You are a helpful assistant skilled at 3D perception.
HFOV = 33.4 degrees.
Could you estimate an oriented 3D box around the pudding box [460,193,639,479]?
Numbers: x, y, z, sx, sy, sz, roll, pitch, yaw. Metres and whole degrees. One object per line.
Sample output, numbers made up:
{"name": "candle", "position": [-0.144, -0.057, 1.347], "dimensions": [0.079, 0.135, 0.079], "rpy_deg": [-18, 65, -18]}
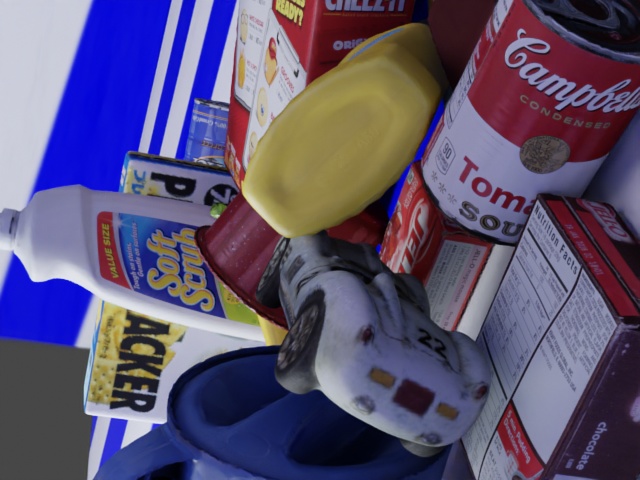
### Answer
{"name": "pudding box", "position": [0.091, 0.052, 0.402], "dimensions": [0.090, 0.039, 0.114], "rpy_deg": [-103, 28, -58]}

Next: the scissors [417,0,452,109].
{"name": "scissors", "position": [0.070, -0.077, 0.605], "dimensions": [0.096, 0.016, 0.201], "rpy_deg": [122, 154, -58]}

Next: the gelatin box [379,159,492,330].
{"name": "gelatin box", "position": [0.056, 0.013, 0.573], "dimensions": [0.073, 0.030, 0.089], "rpy_deg": [-103, 26, -55]}

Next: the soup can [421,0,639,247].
{"name": "soup can", "position": [0.088, -0.055, 0.422], "dimensions": [0.102, 0.068, 0.068], "rpy_deg": [114, 160, -44]}

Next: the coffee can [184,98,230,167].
{"name": "coffee can", "position": [-0.077, -0.050, 0.969], "dimensions": [0.103, 0.102, 0.140], "rpy_deg": [-140, 61, -73]}

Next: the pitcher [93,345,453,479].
{"name": "pitcher", "position": [-0.026, 0.184, 0.524], "dimensions": [0.145, 0.149, 0.243], "rpy_deg": [-49, -32, -68]}

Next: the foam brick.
{"name": "foam brick", "position": [0.087, -0.099, 0.485], "dimensions": [0.078, 0.053, 0.051], "rpy_deg": [-97, 22, -51]}

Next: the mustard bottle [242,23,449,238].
{"name": "mustard bottle", "position": [0.025, -0.067, 0.545], "dimensions": [0.096, 0.058, 0.191], "rpy_deg": [-43, 5, 22]}

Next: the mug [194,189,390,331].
{"name": "mug", "position": [-0.004, 0.001, 0.631], "dimensions": [0.081, 0.117, 0.093], "rpy_deg": [-49, 26, 14]}

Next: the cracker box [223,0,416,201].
{"name": "cracker box", "position": [-0.006, -0.109, 0.717], "dimensions": [0.164, 0.072, 0.214], "rpy_deg": [-120, 33, -53]}

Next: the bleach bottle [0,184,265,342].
{"name": "bleach bottle", "position": [-0.124, 0.019, 0.812], "dimensions": [0.068, 0.250, 0.102], "rpy_deg": [-153, 73, -75]}

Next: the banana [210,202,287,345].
{"name": "banana", "position": [-0.031, 0.066, 0.766], "dimensions": [0.037, 0.069, 0.198], "rpy_deg": [-21, 87, 37]}
